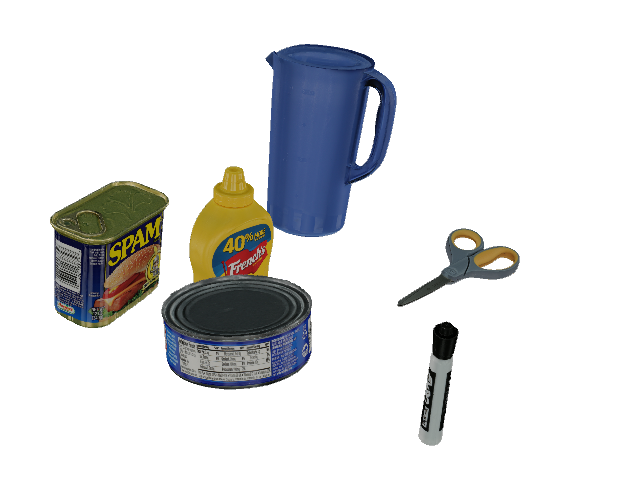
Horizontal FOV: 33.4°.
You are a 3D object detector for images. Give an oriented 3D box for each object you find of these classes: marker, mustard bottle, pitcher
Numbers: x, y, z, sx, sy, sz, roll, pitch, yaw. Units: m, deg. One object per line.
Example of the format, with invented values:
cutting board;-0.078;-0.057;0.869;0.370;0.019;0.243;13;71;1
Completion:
marker;0.091;0.111;0.825;0.020;0.121;0.020;2;37;-2
mustard bottle;-0.092;0.014;1.105;0.096;0.192;0.058;-20;35;-38
pitcher;0.002;-0.130;1.414;0.144;0.243;0.149;-2;24;-19

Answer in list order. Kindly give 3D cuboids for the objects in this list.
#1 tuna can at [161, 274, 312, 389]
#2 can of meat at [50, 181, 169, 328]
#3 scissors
tuna can;-0.047;0.051;0.613;0.086;0.034;0.086;-1;21;0
can of meat;-0.170;0.011;0.860;0.057;0.084;0.101;21;31;20
scissors;0.141;0.027;1.219;0.201;0.016;0.096;-11;41;-33
